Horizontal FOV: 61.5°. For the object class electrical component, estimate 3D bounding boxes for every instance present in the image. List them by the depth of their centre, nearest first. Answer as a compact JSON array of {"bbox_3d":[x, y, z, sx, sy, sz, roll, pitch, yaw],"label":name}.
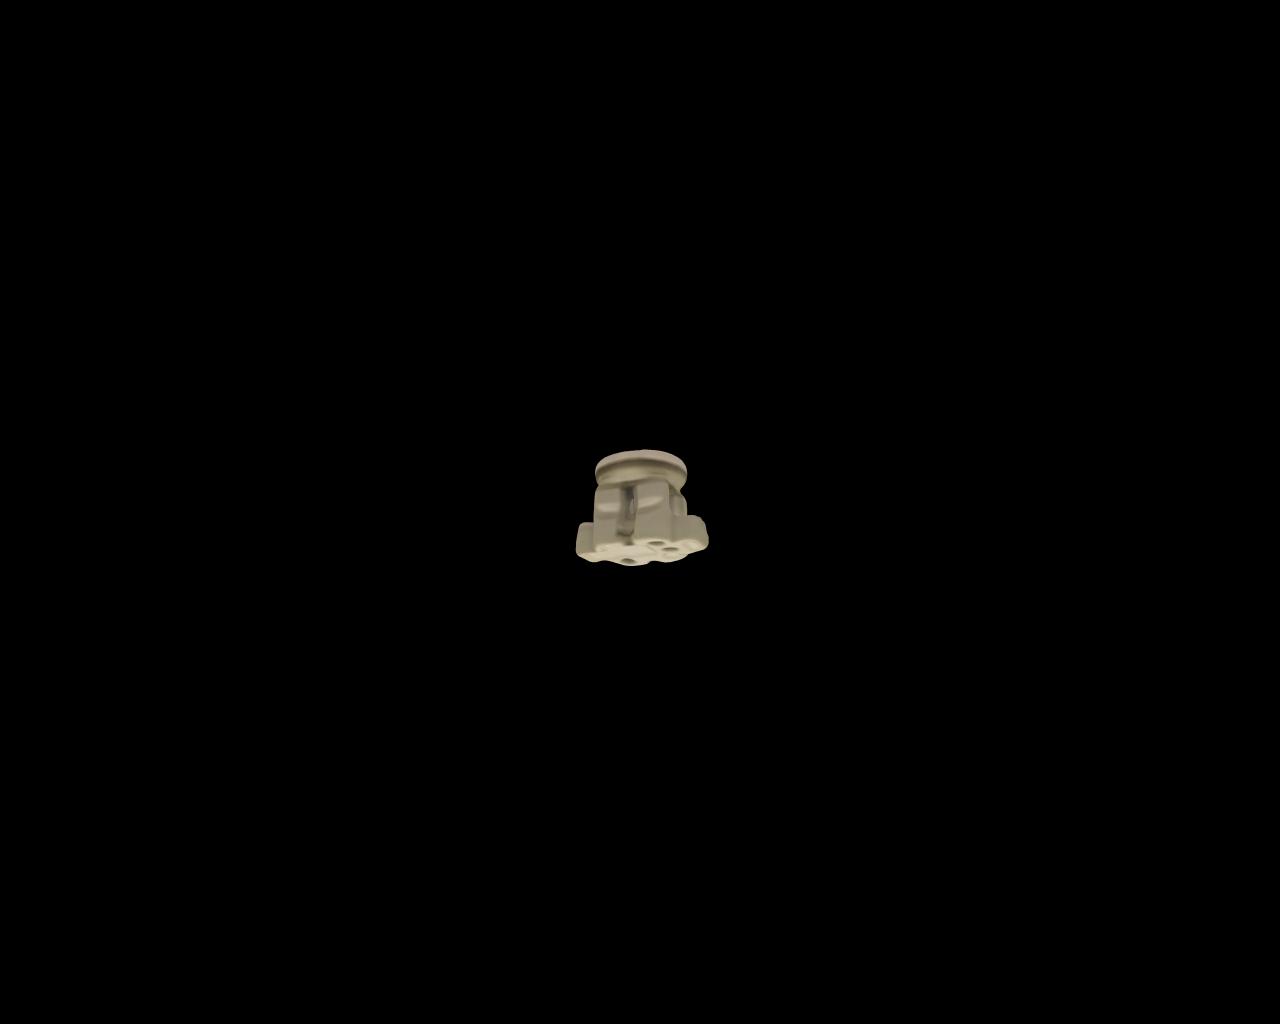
[{"bbox_3d":[0.001,-0.003,0.650,0.078,0.057,0.058,-7,-19,20],"label":"electrical component"}]
